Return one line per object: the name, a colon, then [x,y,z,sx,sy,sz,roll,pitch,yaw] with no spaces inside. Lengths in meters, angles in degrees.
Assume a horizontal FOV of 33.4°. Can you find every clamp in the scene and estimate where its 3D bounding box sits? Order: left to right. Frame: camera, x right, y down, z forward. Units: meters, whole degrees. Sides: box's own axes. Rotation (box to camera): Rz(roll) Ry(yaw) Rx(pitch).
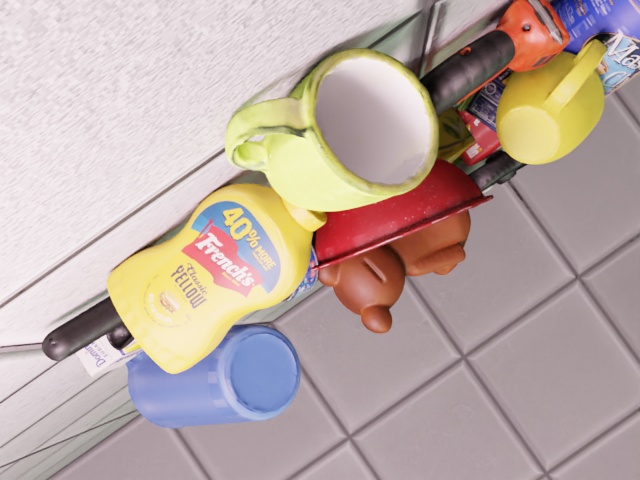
clamp: [-0.136,0.037,0.913,0.210,0.036,0.164,-38,174,12]
clamp: [0.224,-0.090,1.301,0.171,0.039,0.120,-30,169,0]

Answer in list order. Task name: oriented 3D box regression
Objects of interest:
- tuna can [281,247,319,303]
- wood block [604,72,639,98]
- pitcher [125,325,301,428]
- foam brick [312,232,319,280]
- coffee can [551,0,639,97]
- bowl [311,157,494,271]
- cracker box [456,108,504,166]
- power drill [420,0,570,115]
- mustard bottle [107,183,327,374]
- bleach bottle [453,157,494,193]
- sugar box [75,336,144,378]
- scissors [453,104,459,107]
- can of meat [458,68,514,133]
tuna can: [-0.043,0.021,1.112,0.033,0.086,0.086,-29,173,-37]
wood block: [0.293,-0.208,1.096,0.206,0.090,0.090,-38,168,37]
pitcher: [-0.119,0.167,1.296,0.149,0.145,0.243,-19,-176,-33]
foam brick: [-0.008,0.001,1.211,0.053,0.078,0.051,-39,173,19]
coffee can: [0.261,-0.193,0.985,0.141,0.103,0.102,-39,174,41]
bowl: [0.058,-0.029,0.880,0.162,0.055,0.162,-22,179,0]
cracker box: [0.263,-0.181,1.315,0.164,0.072,0.213,-39,173,33]
power drill: [0.106,-0.123,0.885,0.187,0.057,0.184,-35,179,-5]
mustard bottle: [-0.065,0.013,0.810,0.192,0.096,0.058,-36,174,16]
bleach bottle: [0.099,-0.051,1.326,0.250,0.103,0.068,-31,132,-30]
sugar box: [-0.152,0.068,1.055,0.176,0.048,0.093,-37,175,10]
scissors: [0.151,-0.160,1.080,0.096,0.016,0.202,-35,176,-23]
can of meat: [0.197,-0.140,1.054,0.101,0.084,0.058,-44,167,-48]
